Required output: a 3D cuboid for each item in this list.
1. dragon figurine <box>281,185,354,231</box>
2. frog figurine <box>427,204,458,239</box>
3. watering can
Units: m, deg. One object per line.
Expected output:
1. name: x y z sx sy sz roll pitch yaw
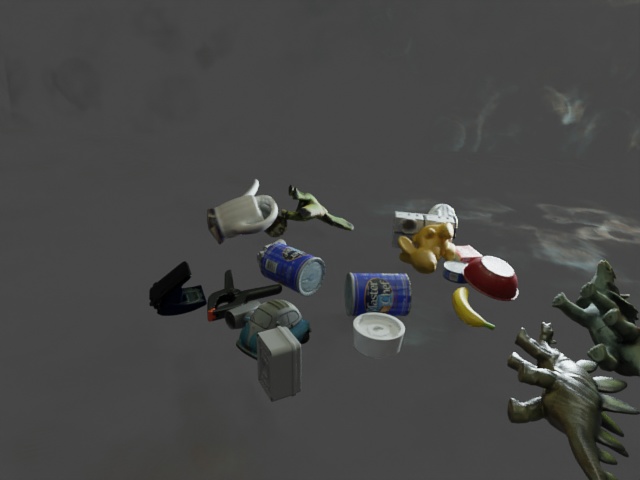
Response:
1. dragon figurine: 0.005 -0.086 1.714 0.242 0.121 0.414 16 8 -18
2. frog figurine: 0.376 -0.057 1.743 0.159 0.124 0.136 -4 -13 4
3. watering can: -0.257 -0.095 1.660 0.225 0.102 0.354 -20 30 -8
